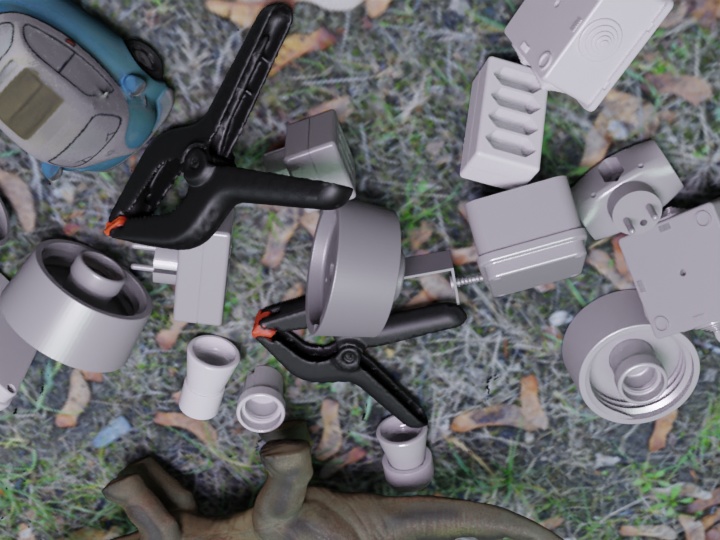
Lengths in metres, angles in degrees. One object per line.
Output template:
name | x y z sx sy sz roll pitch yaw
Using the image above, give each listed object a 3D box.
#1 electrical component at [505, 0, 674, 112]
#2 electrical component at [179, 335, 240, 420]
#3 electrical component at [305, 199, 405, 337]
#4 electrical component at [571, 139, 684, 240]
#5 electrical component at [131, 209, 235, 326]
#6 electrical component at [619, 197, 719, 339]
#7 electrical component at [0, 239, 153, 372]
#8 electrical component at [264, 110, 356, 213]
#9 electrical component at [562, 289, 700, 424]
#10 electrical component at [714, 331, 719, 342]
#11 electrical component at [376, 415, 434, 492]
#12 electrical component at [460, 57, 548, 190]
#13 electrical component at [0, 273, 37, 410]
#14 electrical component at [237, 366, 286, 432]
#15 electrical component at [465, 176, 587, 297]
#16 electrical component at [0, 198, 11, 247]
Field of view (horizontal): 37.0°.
electrical component | 0.150 -0.170 0.728 0.048 0.099 0.099 22 117 -27
electrical component | -0.129 0.092 0.898 0.044 0.044 0.065 14 122 -9
electrical component | 0.000 0.000 0.815 0.060 0.108 0.108 8 119 -13
electrical component | 0.202 -0.052 0.805 0.077 0.079 0.043 -33 117 16
electrical component | -0.140 -0.007 0.839 0.076 0.047 0.083 7 119 -5
electrical component | 0.254 -0.002 0.812 0.100 0.048 0.099 -25 82 43
electrical component | -0.210 0.020 0.820 0.108 0.108 0.060 30 108 -17
electrical component | -0.047 -0.074 0.793 0.077 0.065 0.047 -18 118 8
electrical component | 0.227 0.077 0.888 0.108 0.060 0.108 -1 119 -1
electrical component | 0.294 0.031 0.862 0.044 0.065 0.044 0 121 0
electrical component | 0.040 0.159 0.937 0.045 0.045 0.055 -9 120 3
electrical component | 0.099 -0.097 0.786 0.047 0.083 0.075 14 156 -9
electrical component | -0.298 0.058 0.833 0.057 0.113 0.078 -33 115 19
electrical component | -0.082 0.107 0.904 0.040 0.046 0.040 -1 119 -1
electrical component | 0.124 -0.022 0.796 0.078 0.113 0.057 -16 79 7
electrical component | -0.309 -0.032 0.740 0.060 0.186 0.105 -20 118 9
